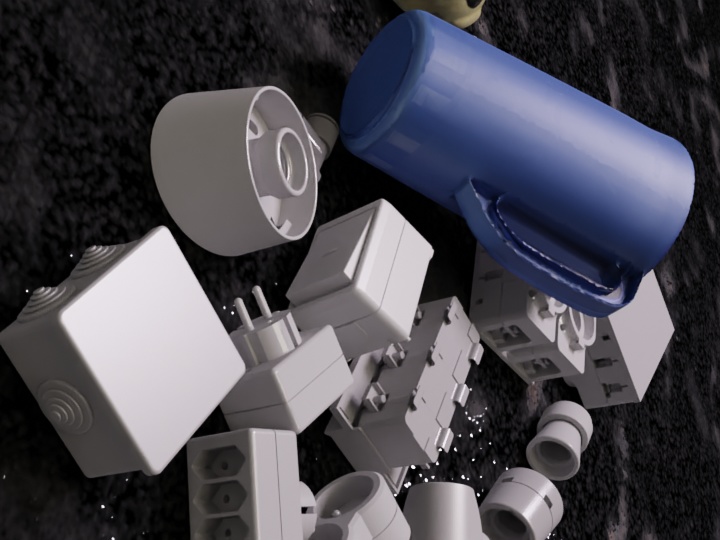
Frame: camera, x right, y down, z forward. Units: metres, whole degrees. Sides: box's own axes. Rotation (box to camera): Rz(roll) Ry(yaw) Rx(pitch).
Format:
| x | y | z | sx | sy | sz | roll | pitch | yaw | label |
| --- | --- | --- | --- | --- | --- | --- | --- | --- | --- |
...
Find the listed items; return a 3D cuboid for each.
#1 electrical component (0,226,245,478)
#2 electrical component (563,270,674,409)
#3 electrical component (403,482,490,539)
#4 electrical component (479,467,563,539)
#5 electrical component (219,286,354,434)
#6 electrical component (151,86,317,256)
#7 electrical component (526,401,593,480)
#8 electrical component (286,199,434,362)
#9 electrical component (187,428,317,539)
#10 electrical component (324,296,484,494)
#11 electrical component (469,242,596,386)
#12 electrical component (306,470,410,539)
| x | y | z | sx | sy | sz | roll | pitch | yaw | label |
| --- | --- | --- | --- | --- | --- | --- | --- | --- | --- |
| -0.112 | 0.040 | 0.516 | 0.099 | 0.048 | 0.099 | 63 | 35 | -18 | electrical component |
| 0.241 | 0.056 | 1.024 | 0.150 | 0.062 | 0.089 | -41 | 112 | -54 | electrical component |
| 0.064 | 0.189 | 0.724 | 0.079 | 0.044 | 0.077 | 32 | 53 | -47 | electrical component |
| 0.116 | 0.182 | 0.798 | 0.047 | 0.055 | 0.055 | -35 | 107 | -51 | electrical component |
| -0.050 | 0.047 | 0.608 | 0.066 | 0.047 | 0.076 | -37 | 108 | -55 | electrical component |
| -0.068 | -0.059 | 0.628 | 0.099 | 0.064 | 0.099 | -8 | 90 | -68 | electrical component |
| 0.167 | 0.141 | 0.897 | 0.045 | 0.045 | 0.055 | 64 | 34 | -17 | electrical component |
| 0.000 | 0.000 | 0.684 | 0.061 | 0.062 | 0.096 | 44 | 43 | -28 | electrical component |
| -0.049 | 0.130 | 0.577 | 0.076 | 0.047 | 0.083 | 16 | 65 | -53 | electrical component |
| 0.033 | 0.073 | 0.706 | 0.078 | 0.063 | 0.121 | 57 | 37 | -26 | electrical component |
| 0.153 | -0.011 | 0.922 | 0.105 | 0.060 | 0.186 | 42 | 45 | -40 | electrical component |
| -0.012 | 0.184 | 0.606 | 0.073 | 0.052 | 0.138 | 63 | 35 | -18 | electrical component |
